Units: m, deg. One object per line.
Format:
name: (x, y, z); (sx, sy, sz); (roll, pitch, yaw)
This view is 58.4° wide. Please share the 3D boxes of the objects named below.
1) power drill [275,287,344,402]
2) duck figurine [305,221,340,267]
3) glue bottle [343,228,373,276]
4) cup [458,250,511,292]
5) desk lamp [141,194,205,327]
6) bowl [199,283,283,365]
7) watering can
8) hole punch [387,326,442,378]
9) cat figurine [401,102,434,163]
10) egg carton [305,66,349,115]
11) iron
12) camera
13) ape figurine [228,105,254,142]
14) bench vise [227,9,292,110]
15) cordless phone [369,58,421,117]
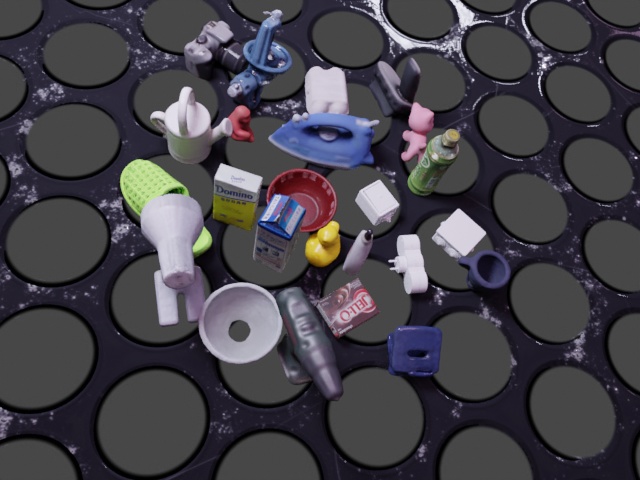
power drill: (-0.026, 0.213, 1.102); (0.076, 0.208, 0.229); (-19, 71, -17)
duck figurine: (0.012, 0.005, 1.269); (0.077, 0.086, 0.105); (29, 65, 3)
glue bottle: (0.089, 0.015, 1.230); (0.037, 0.173, 0.078); (21, 64, -1)
cup: (0.357, 0.077, 1.296); (0.118, 0.095, 0.092); (19, 65, -2)
desk lamp: (-0.279, 0.042, 1.127); (0.118, 0.213, 0.203); (-8, 68, -13)
bowl: (-0.162, 0.176, 1.167); (0.167, 0.074, 0.167); (4, 66, -9)
watering can: (-0.284, -0.260, 1.270); (0.173, 0.194, 0.101); (-9, 68, -14)
hole punch: (0.201, 0.235, 1.199); (0.109, 0.091, 0.101); (4, 66, -9)
cat figurine: (0.248, -0.269, 1.415); (0.067, 0.117, 0.128); (6, 66, -7)
egg carton: (0.016, -0.369, 1.443); (0.107, 0.069, 0.150); (-1, 67, -11)
iron: (0.012, -0.256, 1.352); (0.258, 0.141, 0.118); (6, 66, -8)
camera: (-0.242, -0.464, 1.419); (0.136, 0.101, 0.143); (36, 65, 6)
ape figurine: (-0.185, -0.281, 1.354); (0.076, 0.092, 0.078); (18, 65, -2)
bench vise: (-0.133, -0.421, 1.355); (0.121, 0.219, 0.207); (19, 65, -2)
cordless phone: (0.200, -0.409, 1.431); (0.094, 0.185, 0.147); (-23, 72, -19)
